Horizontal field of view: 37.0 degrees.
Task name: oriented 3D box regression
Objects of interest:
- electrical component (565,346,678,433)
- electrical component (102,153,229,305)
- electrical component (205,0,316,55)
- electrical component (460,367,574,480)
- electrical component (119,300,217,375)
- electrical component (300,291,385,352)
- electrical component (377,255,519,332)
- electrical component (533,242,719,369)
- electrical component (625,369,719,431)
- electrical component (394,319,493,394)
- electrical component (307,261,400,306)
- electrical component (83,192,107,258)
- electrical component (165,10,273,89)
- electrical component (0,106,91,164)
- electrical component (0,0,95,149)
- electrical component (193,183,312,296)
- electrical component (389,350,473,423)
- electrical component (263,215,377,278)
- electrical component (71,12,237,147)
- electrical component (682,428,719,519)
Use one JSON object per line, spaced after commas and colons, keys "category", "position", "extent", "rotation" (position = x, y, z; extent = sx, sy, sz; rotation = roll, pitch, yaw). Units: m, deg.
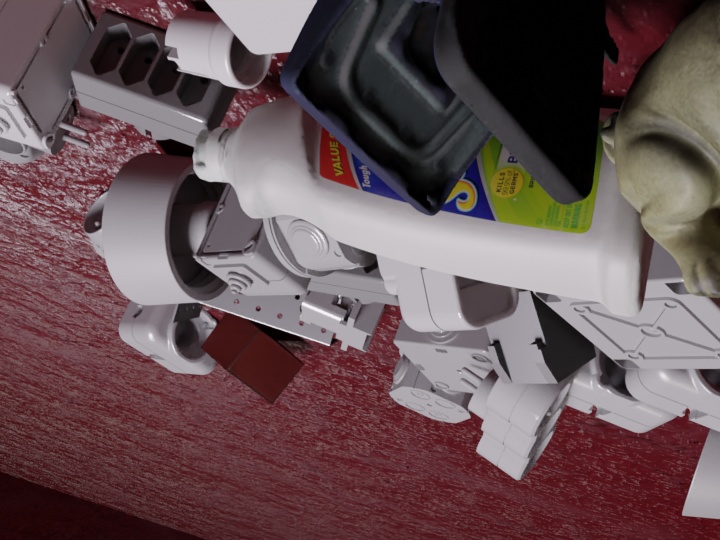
{"category": "electrical component", "position": [0.185, 0.075, 0.777], "extent": [0.095, 0.053, 0.059], "rotation": [22, 158, -2]}
{"category": "electrical component", "position": [-0.121, -0.028, 0.748], "extent": [0.060, 0.108, 0.108], "rotation": [2, 152, 26]}
{"category": "electrical component", "position": [-0.030, -0.144, 0.472], "extent": [0.100, 0.048, 0.099], "rotation": [4, 152, 36]}
{"category": "electrical component", "position": [0.103, 0.095, 0.776], "extent": [0.074, 0.052, 0.138], "rotation": [34, 156, 19]}
{"category": "electrical component", "position": [-0.184, 0.064, 1.078], "extent": [0.059, 0.053, 0.095], "rotation": [-1, 149, 43]}
{"category": "electrical component", "position": [-0.014, 0.030, 0.865], "extent": [0.064, 0.042, 0.081], "rotation": [22, 157, 3]}
{"category": "electrical component", "position": [0.050, -0.013, 0.641], "extent": [0.054, 0.095, 0.059], "rotation": [-16, -174, -41]}
{"category": "electrical component", "position": [0.179, 0.012, 0.636], "extent": [0.109, 0.056, 0.109], "rotation": [-6, 146, 48]}
{"category": "electrical component", "position": [0.235, 0.068, 0.719], "extent": [0.095, 0.053, 0.059], "rotation": [21, 158, -1]}
{"category": "electrical component", "position": [0.084, 0.059, 0.835], "extent": [0.100, 0.048, 0.099], "rotation": [4, 151, 35]}
{"category": "electrical component", "position": [0.000, 0.000, 0.778], "extent": [0.083, 0.047, 0.075], "rotation": [9, 156, 26]}
{"category": "electrical component", "position": [-0.196, -0.027, 0.892], "extent": [0.079, 0.044, 0.077], "rotation": [-1, 149, 44]}
{"category": "electrical component", "position": [-0.076, -0.121, 0.580], "extent": [0.046, 0.040, 0.040], "rotation": [15, 158, 30]}
{"category": "electrical component", "position": [-0.225, -0.103, 0.742], "extent": [0.079, 0.044, 0.077], "rotation": [20, 158, 1]}
{"category": "electrical component", "position": [-0.201, -0.118, 0.618], "extent": [0.061, 0.096, 0.061], "rotation": [16, 158, 12]}
{"category": "electrical component", "position": [-0.060, -0.022, 0.714], "extent": [0.062, 0.096, 0.061], "rotation": [-2, 149, 43]}
{"category": "electrical component", "position": [0.068, 0.094, 0.929], "extent": [0.080, 0.051, 0.080], "rotation": [18, 158, 8]}
{"category": "electrical component", "position": [-0.018, -0.037, 0.669], "extent": [0.051, 0.080, 0.080], "rotation": [-6, 146, 39]}
{"category": "electrical component", "position": [-0.121, -0.103, 0.647], "extent": [0.083, 0.047, 0.075], "rotation": [20, 158, 2]}
{"category": "electrical component", "position": [0.271, 0.134, 0.782], "extent": [0.064, 0.099, 0.099], "rotation": [9, 156, 11]}
